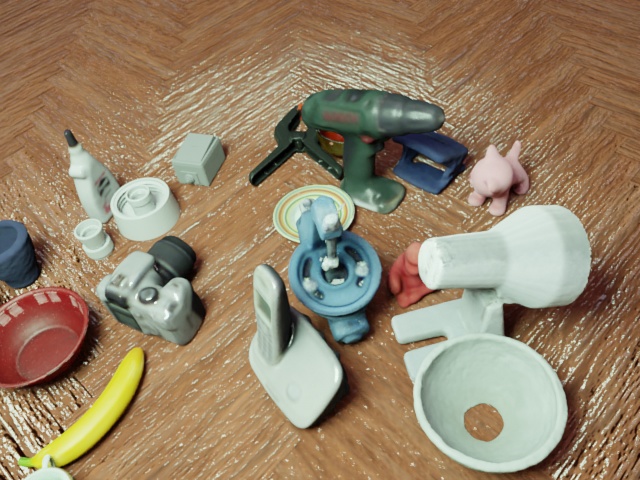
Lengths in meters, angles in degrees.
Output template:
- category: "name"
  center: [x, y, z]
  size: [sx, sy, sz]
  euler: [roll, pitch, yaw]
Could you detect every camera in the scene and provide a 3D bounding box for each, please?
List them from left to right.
- category: "camera"
  center: [-0.228, 0.058, 0.823]
  size: [0.142, 0.101, 0.137]
  euler: [17, 53, 21]

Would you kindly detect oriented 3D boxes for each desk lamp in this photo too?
- category: "desk lamp"
  center: [0.194, 0.062, 0.685]
  size: [0.203, 0.214, 0.117]
  euler: [-14, 49, -4]

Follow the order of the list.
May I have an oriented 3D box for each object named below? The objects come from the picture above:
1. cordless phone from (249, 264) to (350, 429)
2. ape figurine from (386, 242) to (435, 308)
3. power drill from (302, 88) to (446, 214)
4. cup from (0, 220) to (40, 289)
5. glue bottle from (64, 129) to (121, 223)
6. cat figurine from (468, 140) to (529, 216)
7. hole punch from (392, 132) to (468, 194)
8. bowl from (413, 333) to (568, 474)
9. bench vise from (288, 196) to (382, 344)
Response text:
- category: "cordless phone"
  center: [-0.034, 0.124, 0.682]
  size: [0.094, 0.185, 0.147]
  euler: [-34, 53, -20]
- category: "ape figurine"
  center: [0.132, 0.040, 0.795]
  size: [0.077, 0.092, 0.076]
  euler: [4, 50, 12]
- category: "power drill"
  center: [0.082, -0.143, 0.883]
  size: [0.229, 0.209, 0.076]
  euler: [21, 55, 24]
- category: "cup"
  center: [-0.492, 0.029, 0.889]
  size: [0.117, 0.095, 0.092]
  euler: [6, 50, 13]
- category: "glue bottle"
  center: [-0.381, -0.110, 0.943]
  size: [0.037, 0.173, 0.078]
  euler: [4, 50, 11]
- category: "cat figurine"
  center: [0.274, -0.103, 0.881]
  size: [0.067, 0.118, 0.128]
  euler: [31, 60, 30]
- category: "hole punch"
  center: [0.182, -0.149, 0.952]
  size: [0.108, 0.091, 0.101]
  euler: [32, 60, 30]
- category: "bowl"
  center: [0.191, 0.196, 0.662]
  size: [0.167, 0.075, 0.167]
  euler: [-4, 49, 5]
- category: "bench vise"
  center: [-0.003, 0.008, 0.755]
  size: [0.122, 0.220, 0.206]
  euler: [-30, 52, -18]
